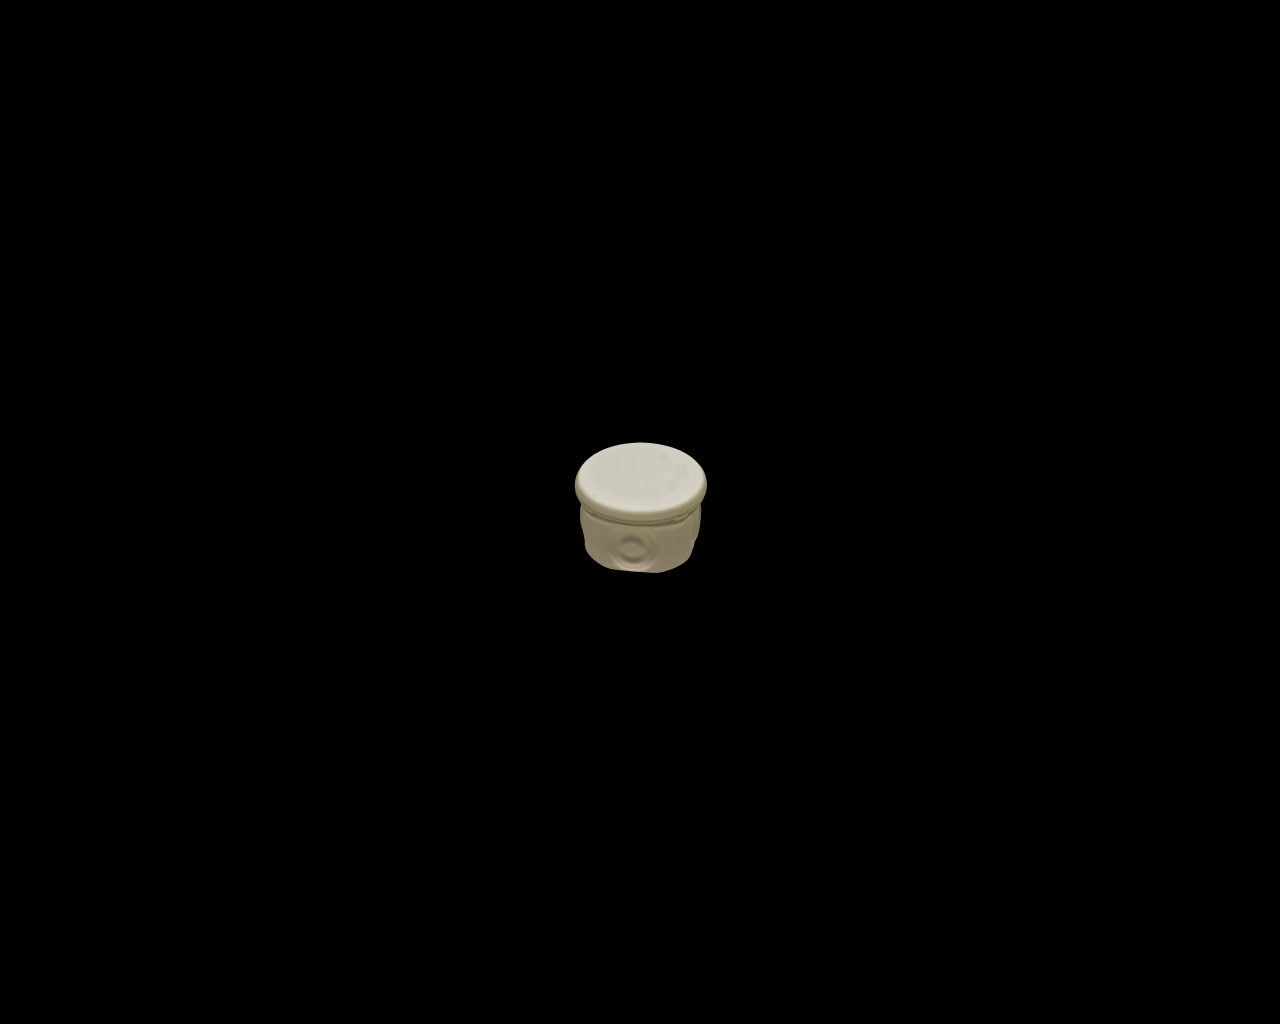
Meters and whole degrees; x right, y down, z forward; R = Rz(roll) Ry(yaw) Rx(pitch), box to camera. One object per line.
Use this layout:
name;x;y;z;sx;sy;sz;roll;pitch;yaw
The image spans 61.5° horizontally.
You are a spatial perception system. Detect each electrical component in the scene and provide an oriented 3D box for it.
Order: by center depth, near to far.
electrical component;0.001;-0.003;0.650;0.080;0.050;0.080;0;35;0
